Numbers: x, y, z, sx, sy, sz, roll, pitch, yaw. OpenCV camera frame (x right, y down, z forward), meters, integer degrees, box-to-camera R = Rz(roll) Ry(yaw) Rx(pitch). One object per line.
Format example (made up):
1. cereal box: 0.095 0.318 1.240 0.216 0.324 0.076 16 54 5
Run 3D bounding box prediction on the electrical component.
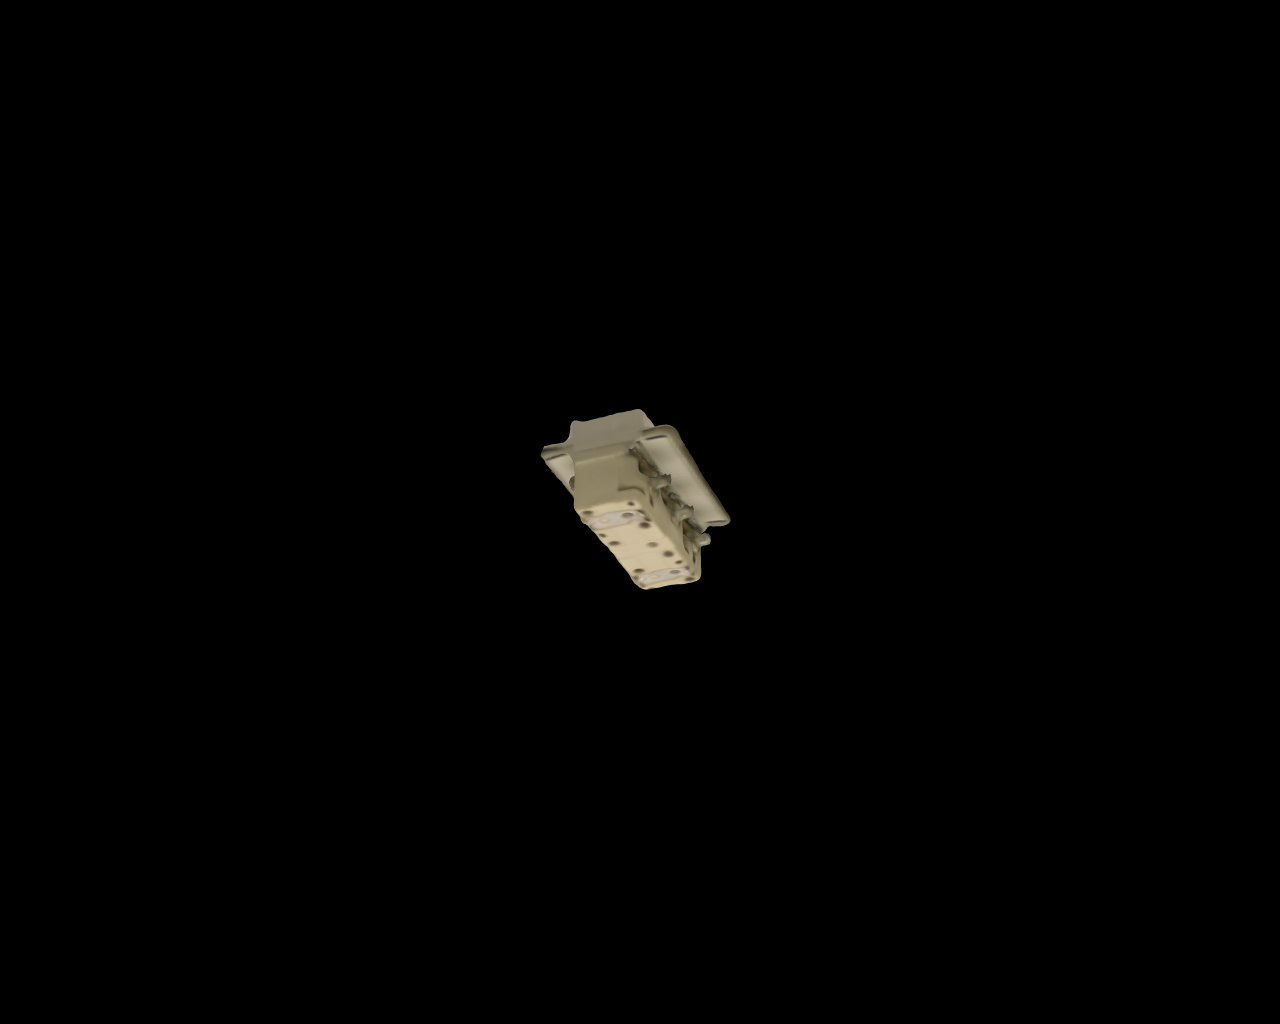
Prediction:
1. electrical component: 0.001 -0.003 0.650 0.079 0.063 0.121 -9 -30 17
